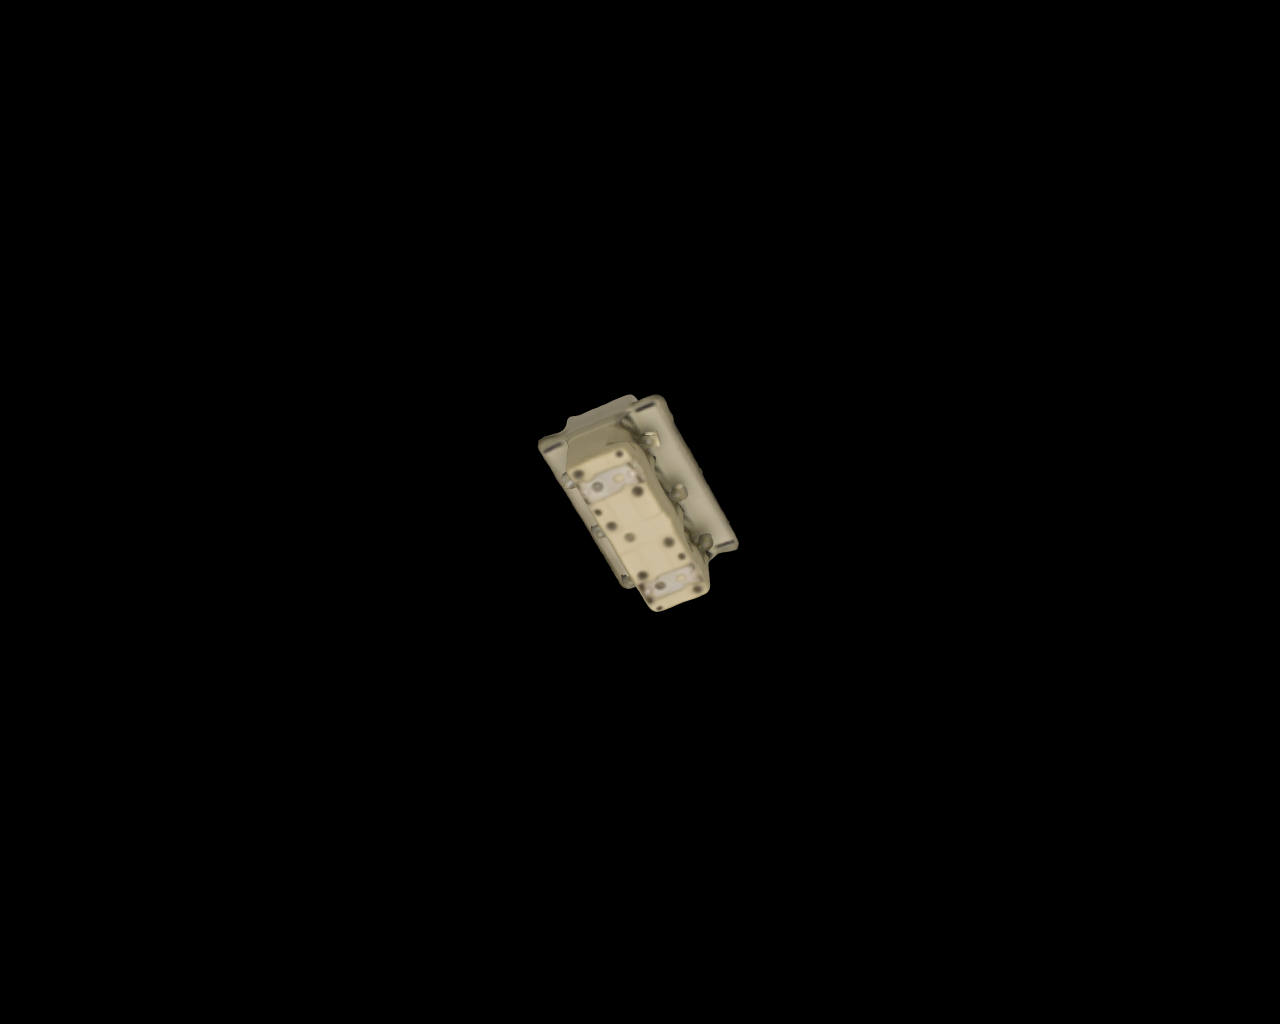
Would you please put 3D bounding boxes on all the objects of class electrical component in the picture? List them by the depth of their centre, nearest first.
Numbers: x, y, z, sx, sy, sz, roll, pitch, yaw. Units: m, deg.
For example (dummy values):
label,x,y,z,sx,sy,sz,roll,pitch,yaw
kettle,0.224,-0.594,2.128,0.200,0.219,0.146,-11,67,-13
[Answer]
label,x,y,z,sx,sy,sz,roll,pitch,yaw
electrical component,0.001,-0.003,0.650,0.079,0.121,0.063,-21,32,14
